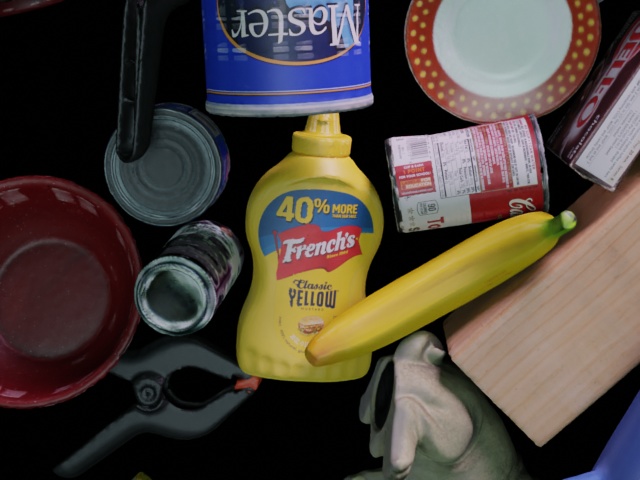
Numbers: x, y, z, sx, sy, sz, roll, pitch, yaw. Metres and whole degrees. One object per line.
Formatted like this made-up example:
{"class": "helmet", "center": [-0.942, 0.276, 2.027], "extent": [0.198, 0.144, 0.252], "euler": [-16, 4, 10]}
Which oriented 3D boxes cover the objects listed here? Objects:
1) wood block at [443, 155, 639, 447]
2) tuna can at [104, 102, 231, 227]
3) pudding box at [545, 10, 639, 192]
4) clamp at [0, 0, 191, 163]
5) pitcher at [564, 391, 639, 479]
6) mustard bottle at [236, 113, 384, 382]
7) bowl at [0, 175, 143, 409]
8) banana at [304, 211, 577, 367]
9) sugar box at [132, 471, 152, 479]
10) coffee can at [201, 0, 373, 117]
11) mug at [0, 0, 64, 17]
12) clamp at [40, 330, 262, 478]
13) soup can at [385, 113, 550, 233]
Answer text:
{"class": "wood block", "center": [0.190, 0.029, 0.723], "extent": [0.206, 0.091, 0.090], "euler": [-44, 96, 11]}
{"class": "tuna can", "center": [-0.108, -0.053, 0.753], "extent": [0.086, 0.033, 0.086], "euler": [1, 102, 3]}
{"class": "pudding box", "center": [0.199, -0.093, 0.696], "extent": [0.039, 0.090, 0.113], "euler": [29, 103, -4]}
{"class": "clamp", "center": [-0.115, -0.165, 0.692], "extent": [0.209, 0.036, 0.164], "euler": [-52, 134, -19]}
{"class": "pitcher", "center": [0.269, 0.102, 0.638], "extent": [0.145, 0.149, 0.243], "euler": [36, 109, 38]}
{"class": "mustard bottle", "center": [-0.005, 0.001, 0.745], "extent": [0.096, 0.058, 0.192], "euler": [4, 102, -7]}
{"class": "bowl", "center": [-0.198, 0.038, 0.752], "extent": [0.162, 0.055, 0.162], "euler": [-1, 79, 3]}
{"class": "banana", "center": [0.080, 0.028, 0.710], "extent": [0.198, 0.069, 0.037], "euler": [-31, 74, 14]}
{"class": "sugar box", "center": [-0.121, 0.239, 0.744], "extent": [0.048, 0.176, 0.093], "euler": [-44, 97, 10]}
{"class": "coffee can", "center": [-0.021, -0.149, 0.638], "extent": [0.103, 0.103, 0.140], "euler": [-2, 103, 4]}
{"class": "mug", "center": [-0.205, -0.196, 0.690], "extent": [0.093, 0.117, 0.081], "euler": [-16, 96, -10]}
{"class": "clamp", "center": [-0.129, 0.120, 0.789], "extent": [0.171, 0.039, 0.120], "euler": [3, 102, 6]}
{"class": "soup can", "center": [0.099, -0.045, 0.725], "extent": [0.102, 0.068, 0.068], "euler": [-8, 102, 6]}
